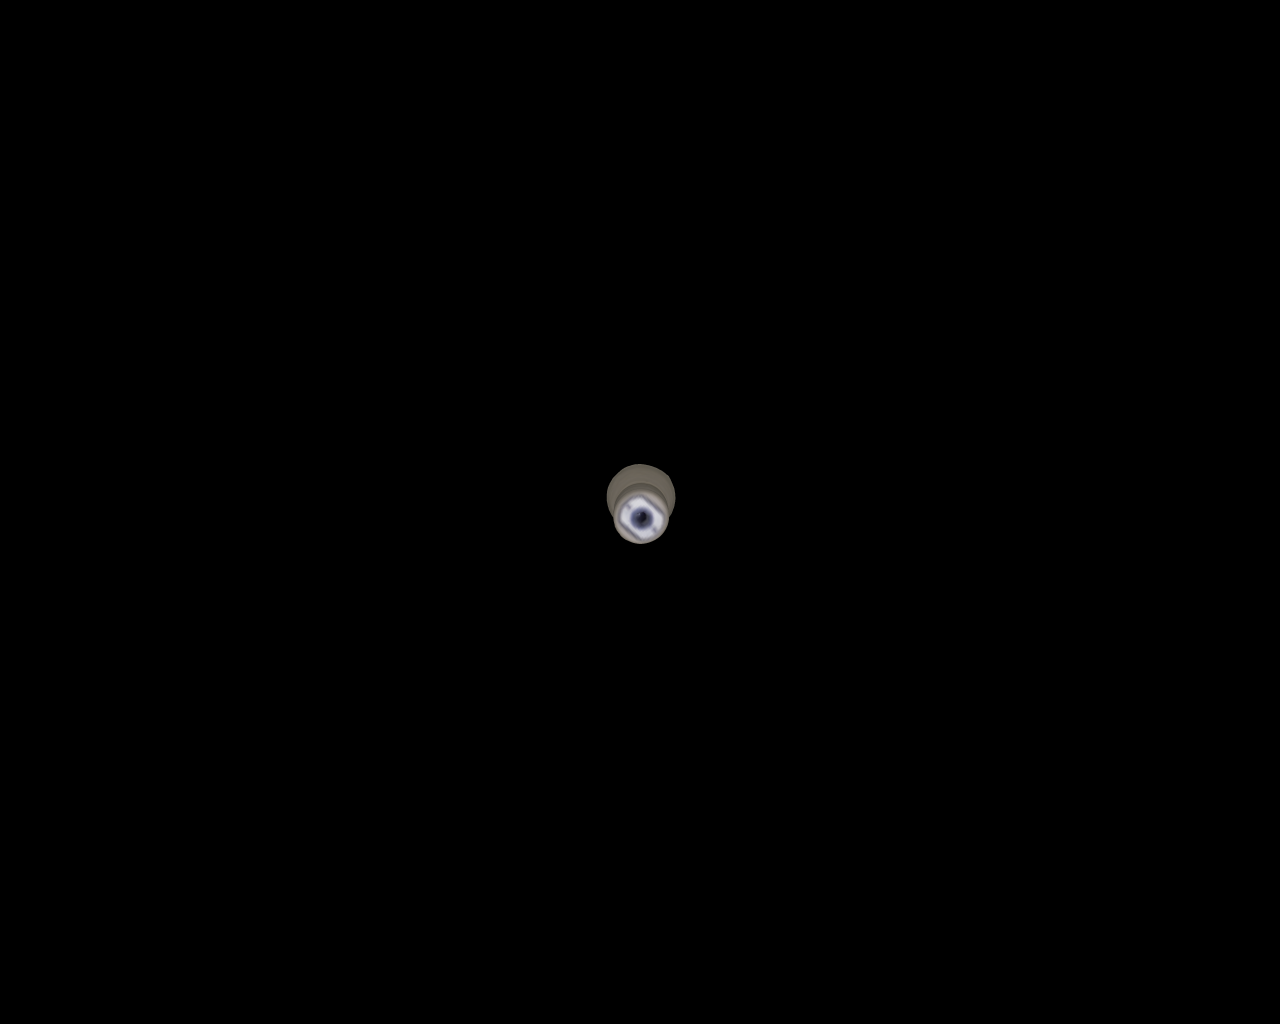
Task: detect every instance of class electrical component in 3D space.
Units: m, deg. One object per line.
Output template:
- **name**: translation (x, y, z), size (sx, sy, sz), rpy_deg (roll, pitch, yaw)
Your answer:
- **electrical component**: translation (0.001, -0.003, 0.650), size (0.044, 0.044, 0.065), rpy_deg (0, 12, 0)
